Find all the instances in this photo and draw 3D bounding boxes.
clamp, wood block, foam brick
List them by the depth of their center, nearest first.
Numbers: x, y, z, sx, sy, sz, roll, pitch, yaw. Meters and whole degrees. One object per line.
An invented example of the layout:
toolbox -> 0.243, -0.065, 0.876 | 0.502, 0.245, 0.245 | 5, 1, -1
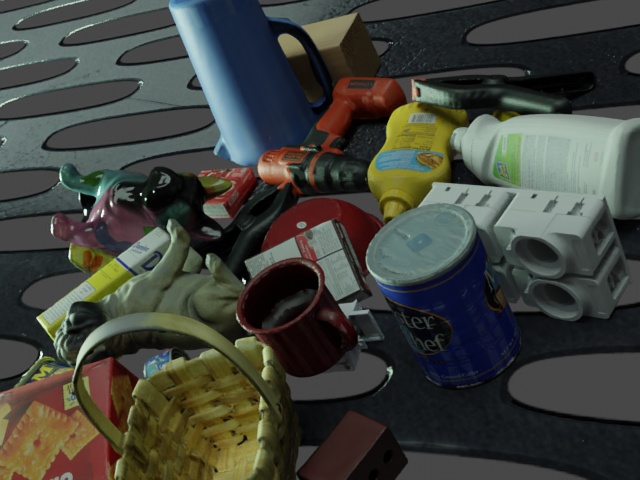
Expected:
foam brick -> 0.029, 0.197, 0.924 | 0.051, 0.053, 0.078 | 13, 52, 45
clamp -> 0.204, -0.167, 1.221 | 0.210, 0.036, 0.164 | 2, 20, 16
clamp -> -0.096, -0.010, 1.309 | 0.120, 0.039, 0.171 | 12, 49, 43
wood block -> -0.031, -0.246, 1.531 | 0.206, 0.090, 0.090 | -7, 39, 30

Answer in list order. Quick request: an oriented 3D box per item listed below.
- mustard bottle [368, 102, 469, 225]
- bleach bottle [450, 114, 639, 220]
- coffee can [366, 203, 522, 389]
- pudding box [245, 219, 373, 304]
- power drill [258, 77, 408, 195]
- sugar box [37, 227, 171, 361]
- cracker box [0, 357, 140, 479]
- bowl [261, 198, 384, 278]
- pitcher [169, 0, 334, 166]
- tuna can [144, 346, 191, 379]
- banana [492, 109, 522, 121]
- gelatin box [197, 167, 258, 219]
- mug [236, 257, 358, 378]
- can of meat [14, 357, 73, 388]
mustard bottle -> 0.108, -0.084, 1.238 | 0.096, 0.058, 0.191 | 4, 44, 21
bleach bottle -> 0.234, -0.094, 1.122 | 0.067, 0.102, 0.251 | -9, 19, -36
coffee can -> 0.115, 0.052, 0.975 | 0.103, 0.140, 0.103 | -19, 34, 14
pudding box -> -0.013, 0.041, 1.132 | 0.114, 0.039, 0.090 | -27, 72, 14
power drill -> 0.033, -0.132, 1.359 | 0.185, 0.057, 0.187 | 10, 48, 41
sugar box -> -0.228, 0.075, 1.240 | 0.176, 0.093, 0.048 | -38, 35, -13
cracker box -> -0.256, 0.235, 1.018 | 0.164, 0.072, 0.213 | -18, 50, 17
bowl -> -0.008, 0.001, 1.212 | 0.162, 0.055, 0.162 | -20, 34, 14
pitcher -> -0.094, -0.235, 1.423 | 0.145, 0.243, 0.149 | 3, 38, 41
tuna can -> -0.143, 0.153, 1.079 | 0.034, 0.086, 0.086 | -25, 33, 7
banana -> 0.258, -0.117, 1.198 | 0.069, 0.037, 0.198 | -23, 27, -38
gelatin box -> -0.136, -0.062, 1.414 | 0.089, 0.030, 0.073 | 0, 43, 36
mug -> -0.012, 0.079, 1.013 | 0.117, 0.081, 0.093 | 8, 53, 40
can of meat -> -0.294, 0.184, 1.175 | 0.084, 0.057, 0.102 | 8, 48, 38
